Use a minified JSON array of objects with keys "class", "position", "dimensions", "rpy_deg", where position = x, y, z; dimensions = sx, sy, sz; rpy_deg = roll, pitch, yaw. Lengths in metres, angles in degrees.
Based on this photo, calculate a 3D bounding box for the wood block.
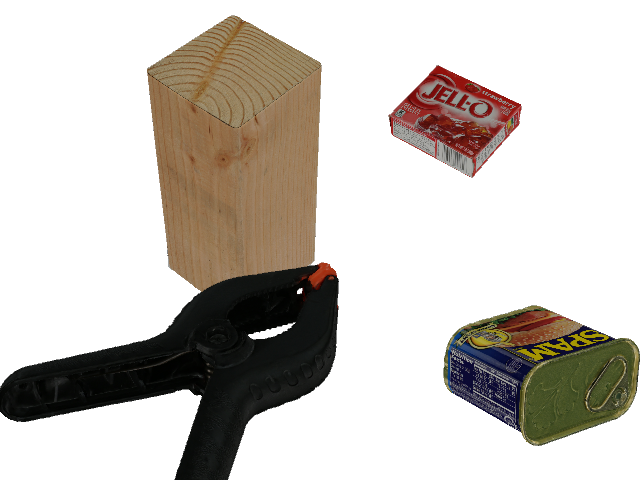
[{"class":"wood block","position":[-0.062,-0.050,0.809],"dimensions":[0.090,0.206,0.090],"rpy_deg":[34,55,25]}]

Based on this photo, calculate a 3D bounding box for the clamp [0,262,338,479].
[{"class":"clamp","position":[-0.043,0.064,0.482],"dimensions":[0.171,0.039,0.120],"rpy_deg":[-28,51,-32]}]

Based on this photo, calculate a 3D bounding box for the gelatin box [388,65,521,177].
[{"class":"gelatin box","position":[0.115,-0.104,0.917],"dimensions":[0.089,0.073,0.030],"rpy_deg":[32,-26,25]}]

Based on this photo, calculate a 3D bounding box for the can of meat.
[{"class":"can of meat","position":[0.145,0.085,0.711],"dimensions":[0.101,0.057,0.084],"rpy_deg":[-11,20,-30]}]

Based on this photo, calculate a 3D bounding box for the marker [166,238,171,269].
[{"class":"marker","position":[-0.147,-0.026,1.075],"dimensions":[0.020,0.121,0.020],"rpy_deg":[0,29,0]}]
